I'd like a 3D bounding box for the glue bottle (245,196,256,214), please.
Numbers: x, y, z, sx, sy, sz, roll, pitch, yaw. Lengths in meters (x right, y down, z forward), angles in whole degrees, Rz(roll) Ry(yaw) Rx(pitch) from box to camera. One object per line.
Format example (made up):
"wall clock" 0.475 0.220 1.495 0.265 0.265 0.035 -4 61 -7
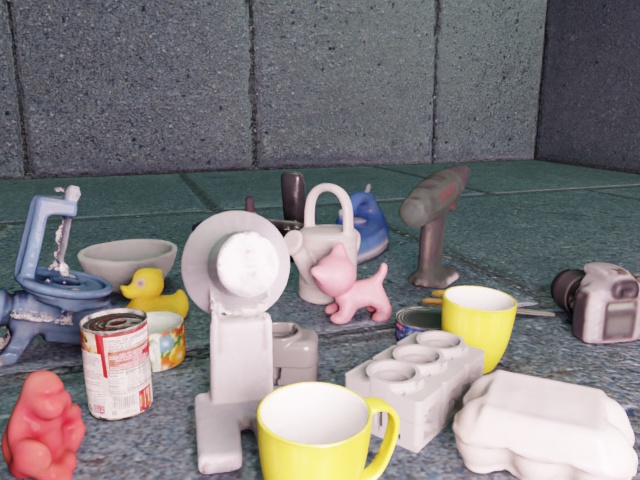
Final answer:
"glue bottle" -0.113 0.013 0.957 0.078 0.173 0.037 -4 14 -17

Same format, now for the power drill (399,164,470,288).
"power drill" 0.215 -0.027 1.050 0.075 0.208 0.230 9 16 32

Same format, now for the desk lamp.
"desk lamp" -0.077 0.083 0.581 0.118 0.213 0.203 -3 14 -14

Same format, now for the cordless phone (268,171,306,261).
"cordless phone" -0.091 -0.057 1.221 0.147 0.185 0.094 4 14 15

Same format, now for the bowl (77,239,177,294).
"bowl" -0.334 0.051 1.008 0.167 0.075 0.167 0 14 0

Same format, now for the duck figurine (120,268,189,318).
"duck figurine" -0.248 0.083 0.852 0.105 0.086 0.077 -9 17 -34

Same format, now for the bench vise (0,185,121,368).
"bench vise" -0.362 0.045 0.724 0.121 0.220 0.208 13 19 43

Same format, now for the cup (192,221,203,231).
"cup" -0.200 0.010 1.136 0.091 0.095 0.118 2 14 7

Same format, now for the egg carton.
"egg carton" 0.200 0.173 0.516 0.150 0.069 0.107 6 15 24

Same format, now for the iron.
"iron" 0.073 -0.036 1.229 0.118 0.141 0.259 5 14 20

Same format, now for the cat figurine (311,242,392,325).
"cat figurine" 0.045 0.063 0.869 0.128 0.118 0.067 -3 14 -12

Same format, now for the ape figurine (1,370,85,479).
"ape figurine" -0.246 0.162 0.512 0.076 0.092 0.078 6 15 24

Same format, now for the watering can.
"watering can" 0.011 0.004 0.951 0.100 0.194 0.173 4 14 17

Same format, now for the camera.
"camera" 0.418 0.079 0.842 0.143 0.101 0.136 -3 14 -11
